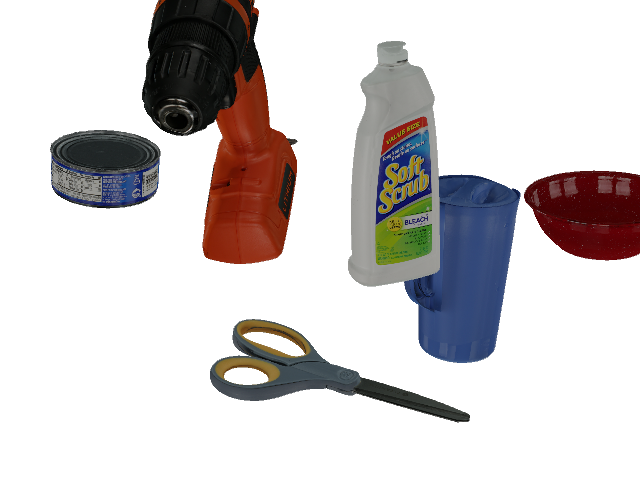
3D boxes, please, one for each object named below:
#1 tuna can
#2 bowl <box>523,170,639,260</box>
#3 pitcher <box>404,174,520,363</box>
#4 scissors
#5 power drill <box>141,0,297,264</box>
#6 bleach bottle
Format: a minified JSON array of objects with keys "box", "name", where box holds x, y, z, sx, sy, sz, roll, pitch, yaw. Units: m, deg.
[{"box":[-0.171,-0.057,0.849,0.086,0.034,0.086,6,26,-3],"name":"tuna can"},{"box":[0.293,-0.022,1.109,0.162,0.055,0.162,-3,23,1],"name":"bowl"},{"box":[0.186,0.041,1.449,0.149,0.243,0.145,4,21,5],"name":"pitcher"},{"box":[0.002,0.112,0.796,0.202,0.016,0.096,24,39,33],"name":"scissors"},{"box":[-0.055,-0.075,0.626,0.057,0.184,0.188,1,-44,8],"name":"power drill"},{"box":[0.073,-0.082,1.124,0.102,0.251,0.068,-10,23,-14],"name":"bleach bottle"}]
